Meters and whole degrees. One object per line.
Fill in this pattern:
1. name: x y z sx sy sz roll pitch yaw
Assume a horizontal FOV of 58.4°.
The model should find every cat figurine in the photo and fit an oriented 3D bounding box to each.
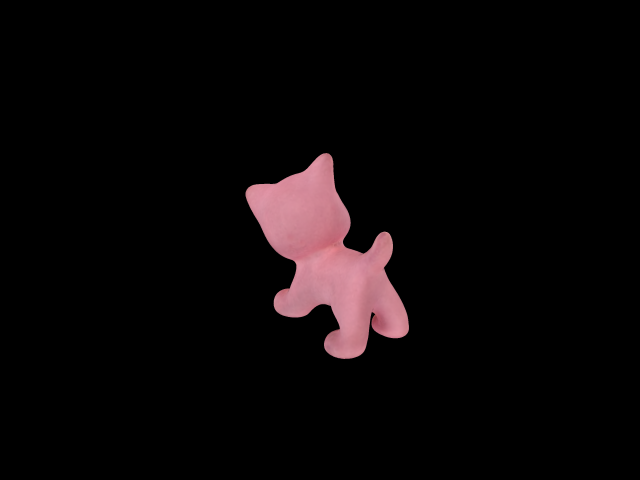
1. cat figurine: 0.004 0.001 0.400 0.067 0.118 0.127 -20 32 -36
